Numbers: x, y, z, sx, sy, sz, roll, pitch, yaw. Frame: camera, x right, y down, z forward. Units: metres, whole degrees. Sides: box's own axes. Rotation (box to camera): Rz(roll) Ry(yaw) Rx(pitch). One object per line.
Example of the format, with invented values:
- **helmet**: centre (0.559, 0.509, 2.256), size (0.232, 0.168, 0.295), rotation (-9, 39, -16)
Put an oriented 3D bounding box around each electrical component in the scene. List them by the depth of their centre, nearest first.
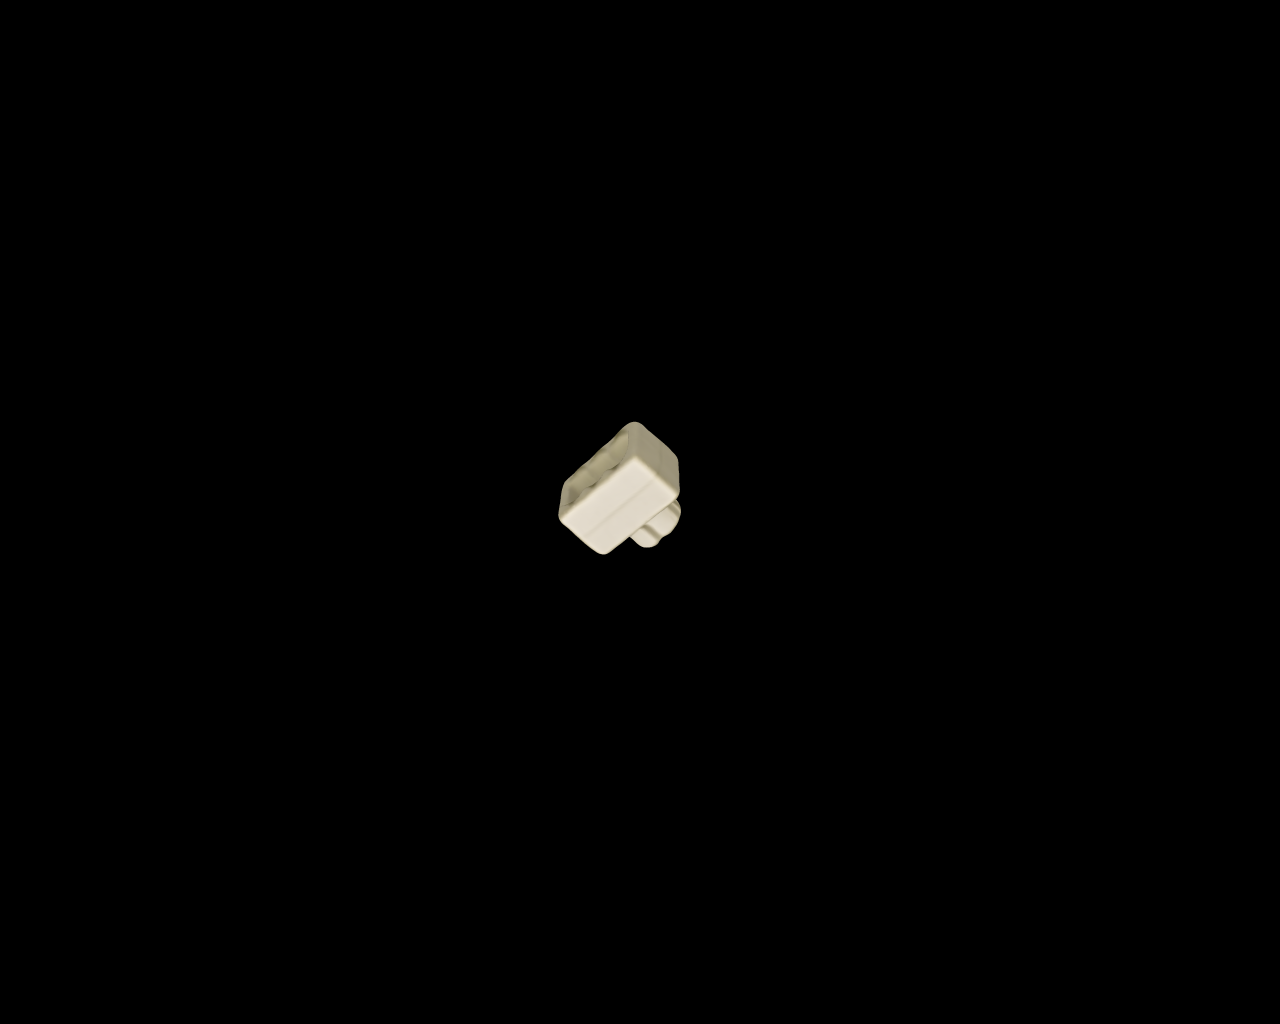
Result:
- **electrical component**: centre (0.001, -0.003, 0.650), size (0.065, 0.076, 0.047), rotation (-39, 24, 22)
